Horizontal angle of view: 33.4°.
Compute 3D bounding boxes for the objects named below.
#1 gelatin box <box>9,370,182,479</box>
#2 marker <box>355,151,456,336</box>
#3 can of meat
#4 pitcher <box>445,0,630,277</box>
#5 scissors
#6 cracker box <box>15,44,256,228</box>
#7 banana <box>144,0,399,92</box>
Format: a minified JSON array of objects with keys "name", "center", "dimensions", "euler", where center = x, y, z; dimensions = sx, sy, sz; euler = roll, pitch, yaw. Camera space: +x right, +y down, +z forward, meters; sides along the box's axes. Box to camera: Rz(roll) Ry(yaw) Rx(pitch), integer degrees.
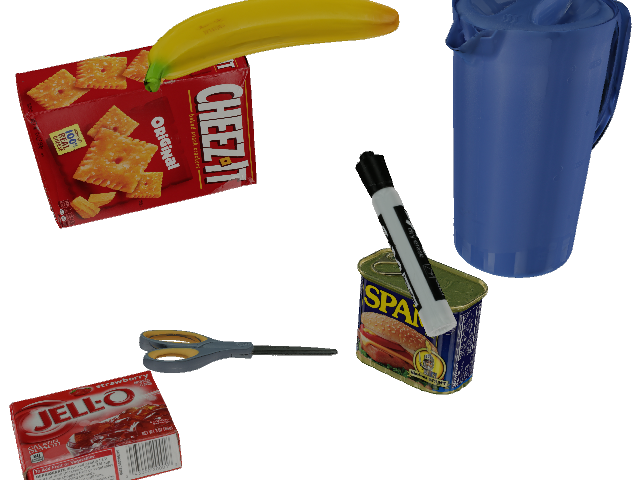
[{"name":"gelatin box","center":[-0.134,0.114,0.631],"dimensions":[0.089,0.030,0.073],"euler":[-11,26,-18]},{"name":"marker","center":[0.049,-0.001,0.637],"dimensions":[0.020,0.121,0.020],"euler":[-19,-20,-7]},{"name":"can of meat","center":[0.076,0.064,0.840],"dimensions":[0.102,0.084,0.057],"euler":[23,33,35]},{"name":"pitcher","center":[0.184,-0.097,0.927],"dimensions":[0.149,0.243,0.145],"euler":[6,32,11]},{"name":"scissors","center":[-0.089,0.116,1.070],"dimensions":[0.202,0.016,0.096],"euler":[6,17,9]},{"name":"cracker box","center":[-0.174,-0.106,1.053],"dimensions":[0.213,0.072,0.164],"euler":[-13,-38,-11]},{"name":"banana","center":[-0.043,-0.144,0.759],"dimensions":[0.197,0.037,0.070],"euler":[-20,52,-20]}]
